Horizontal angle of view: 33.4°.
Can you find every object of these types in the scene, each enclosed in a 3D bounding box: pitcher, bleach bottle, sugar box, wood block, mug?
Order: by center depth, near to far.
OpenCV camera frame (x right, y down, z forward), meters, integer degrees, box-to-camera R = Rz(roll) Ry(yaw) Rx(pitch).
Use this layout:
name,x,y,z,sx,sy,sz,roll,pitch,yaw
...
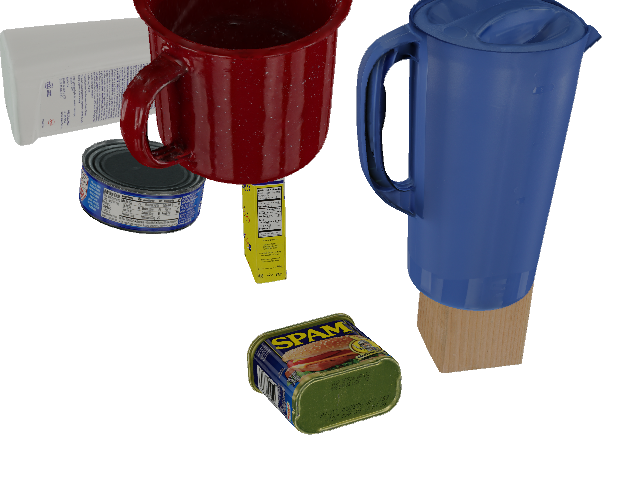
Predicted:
name,x,y,z,sx,sy,sz,roll,pitch,yaw
mug,-0.042,-0.073,0.473,0.093,0.081,0.117,31,53,22
pitcher,0.119,-0.067,0.846,0.149,0.243,0.144,17,35,24
bleach bottle,-0.144,-0.148,0.926,0.250,0.068,0.103,-10,-30,-19
wood block,0.156,0.020,1.058,0.090,0.206,0.090,-5,32,-10
sugar box,-0.072,-0.045,1.326,0.048,0.176,0.093,-8,25,-12

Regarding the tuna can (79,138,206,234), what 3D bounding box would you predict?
name,x,y,z,sx,sy,sz,roll,pitch,yaw
tuna can,-0.123,-0.038,0.740,0.086,0.034,0.086,10,26,-5

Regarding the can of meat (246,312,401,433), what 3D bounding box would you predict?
name,x,y,z,sx,sy,sz,roll,pitch,yaw
can of meat,0.004,0.108,0.865,0.101,0.057,0.084,-13,26,-25
